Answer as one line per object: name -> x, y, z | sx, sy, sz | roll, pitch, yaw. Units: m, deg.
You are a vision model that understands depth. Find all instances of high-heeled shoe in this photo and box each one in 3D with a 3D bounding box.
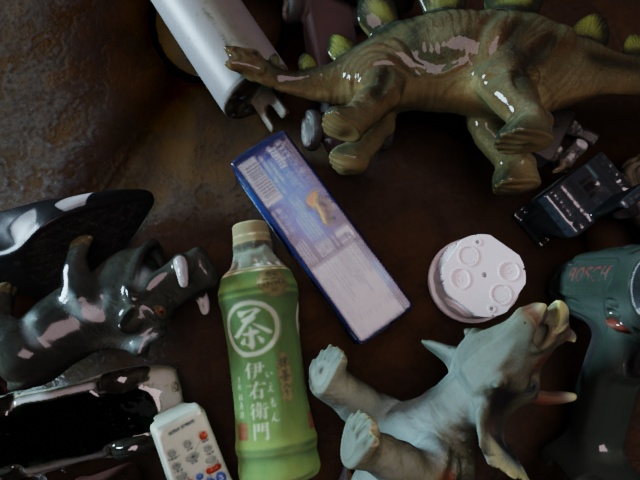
high-heeled shoe -> -0.291, -0.009, 0.502 | 0.249, 0.086, 0.145 | -30, 51, -23

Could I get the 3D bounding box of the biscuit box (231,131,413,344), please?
biscuit box -> -0.001, -0.001, 0.496 | 0.059, 0.063, 0.203 | -35, 81, -7

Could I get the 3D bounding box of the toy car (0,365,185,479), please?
toy car -> -0.217, 0.159, 0.463 | 0.202, 0.056, 0.073 | -12, 86, -3

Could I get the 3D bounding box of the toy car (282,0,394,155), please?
toy car -> 0.014, -0.171, 0.536 | 0.089, 0.053, 0.202 | -7, 78, -18

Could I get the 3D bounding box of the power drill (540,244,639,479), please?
power drill -> 0.236, 0.103, 0.409 | 0.086, 0.232, 0.207 | 1, 95, -1

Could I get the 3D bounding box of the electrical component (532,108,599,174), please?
electrical component -> 0.218, -0.107, 0.531 | 0.102, 0.045, 0.078 | 38, 82, 6

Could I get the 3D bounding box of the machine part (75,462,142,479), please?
machine part -> -0.147, 0.269, 0.366 | 0.087, 0.201, 0.201 | -20, 79, -7

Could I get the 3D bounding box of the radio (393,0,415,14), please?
radio -> -0.003, -0.318, 0.525 | 0.230, 0.073, 0.131 | 14, 57, -9

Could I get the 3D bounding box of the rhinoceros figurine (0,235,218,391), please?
rhinoceros figurine -> -0.181, 0.055, 0.454 | 0.190, 0.073, 0.112 | -27, 52, -12

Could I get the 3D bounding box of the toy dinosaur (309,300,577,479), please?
toy dinosaur -> 0.058, 0.221, 0.401 | 0.192, 0.131, 0.404 | 26, 82, -24

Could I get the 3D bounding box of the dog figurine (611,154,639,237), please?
dog figurine -> 0.325, 0.029, 0.490 | 0.191, 0.121, 0.172 | 41, 76, 21

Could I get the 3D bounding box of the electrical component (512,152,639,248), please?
electrical component -> 0.233, -0.037, 0.480 | 0.075, 0.119, 0.048 | -37, 82, -5

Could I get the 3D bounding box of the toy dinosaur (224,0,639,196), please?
toy dinosaur -> 0.154, -0.148, 0.467 | 0.472, 0.105, 0.198 | 6, 70, -2

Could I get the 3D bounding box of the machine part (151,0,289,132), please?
machine part -> -0.105, -0.208, 0.529 | 0.079, 0.079, 0.243 | -33, 81, -7
